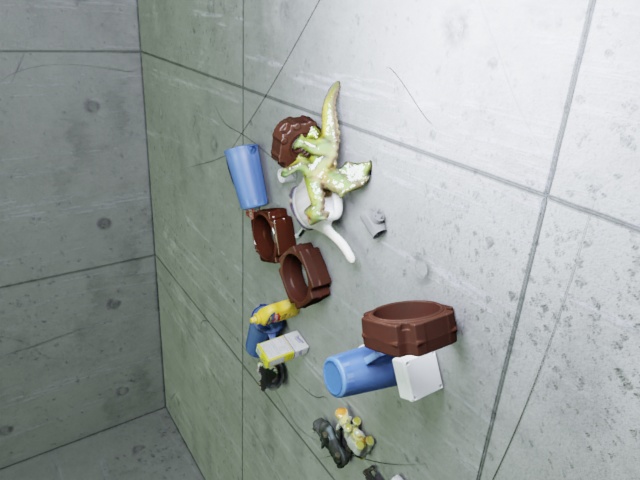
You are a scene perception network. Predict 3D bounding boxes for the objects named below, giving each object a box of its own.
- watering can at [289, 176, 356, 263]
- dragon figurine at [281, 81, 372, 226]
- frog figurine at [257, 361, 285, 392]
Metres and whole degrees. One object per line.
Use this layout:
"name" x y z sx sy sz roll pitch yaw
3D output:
"watering can" 0.005 -0.081 1.605 0.222 0.104 0.350 -24 78 56
"dragon figurine" 0.041 -0.233 1.487 0.244 0.122 0.408 30 98 14
"frog figurine" -0.204 0.559 2.168 0.138 0.122 0.158 61 -179 10
